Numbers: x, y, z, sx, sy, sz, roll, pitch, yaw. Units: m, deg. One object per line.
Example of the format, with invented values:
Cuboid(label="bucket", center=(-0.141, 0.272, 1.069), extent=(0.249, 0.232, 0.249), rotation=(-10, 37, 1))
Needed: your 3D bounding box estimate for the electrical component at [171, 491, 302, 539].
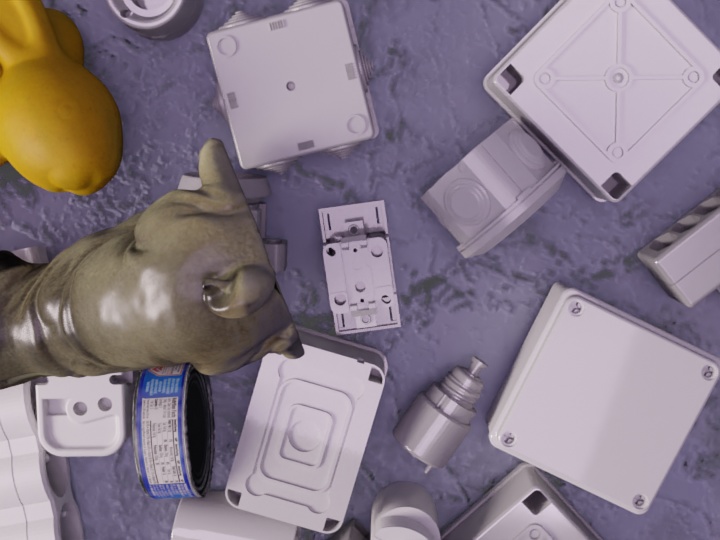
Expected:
Cuboid(label="electrical component", center=(-0.081, 0.188, 0.695), extent=(0.077, 0.044, 0.079), rotation=(9, 103, 4))

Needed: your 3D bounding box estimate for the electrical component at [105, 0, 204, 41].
Cuboid(label="electrical component", center=(-0.126, -0.169, 0.652), extent=(0.055, 0.047, 0.055), rotation=(0, 97, 1))

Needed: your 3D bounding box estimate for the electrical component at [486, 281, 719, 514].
Cuboid(label="electrical component", center=(0.150, 0.078, 0.672), extent=(0.109, 0.056, 0.108), rotation=(26, 97, -2))

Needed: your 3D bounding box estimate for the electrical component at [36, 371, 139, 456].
Cuboid(label="electrical component", center=(-0.168, 0.063, 0.674), extent=(0.054, 0.059, 0.095), rotation=(-1, 97, 1))

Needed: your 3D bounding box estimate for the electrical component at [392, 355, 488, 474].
Cuboid(label="electrical component", center=(0.054, 0.089, 0.683), extent=(0.040, 0.040, 0.078), rotation=(34, 97, -3))

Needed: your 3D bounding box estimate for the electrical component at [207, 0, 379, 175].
Cuboid(label="electrical component", center=(-0.040, -0.112, 0.654), extent=(0.100, 0.048, 0.099), rotation=(-14, 101, 3))

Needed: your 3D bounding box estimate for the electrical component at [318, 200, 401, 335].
Cuboid(label="electrical component", center=(0.000, 0.000, 0.662), extent=(0.042, 0.064, 0.081), rotation=(-8, 96, 1))

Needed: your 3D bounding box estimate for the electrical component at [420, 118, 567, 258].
Cuboid(label="electrical component", center=(0.080, -0.049, 0.647), extent=(0.080, 0.080, 0.051), rotation=(-41, 89, 5))

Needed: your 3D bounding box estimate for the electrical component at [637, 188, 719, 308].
Cuboid(label="electrical component", center=(0.231, -0.005, 0.665), extent=(0.083, 0.047, 0.075), rotation=(-39, 94, 5))

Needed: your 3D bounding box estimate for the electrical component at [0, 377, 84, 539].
Cuboid(label="electrical component", center=(-0.230, 0.132, 0.688), extent=(0.074, 0.052, 0.138), rotation=(-10, 96, 2))

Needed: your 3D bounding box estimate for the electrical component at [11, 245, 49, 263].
Cuboid(label="electrical component", center=(-0.231, 0.021, 0.672), extent=(0.078, 0.058, 0.057), rotation=(-12, 94, 2))

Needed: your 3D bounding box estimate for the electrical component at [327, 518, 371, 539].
Cuboid(label="electrical component", center=(0.009, 0.225, 0.665), extent=(0.056, 0.108, 0.108), rotation=(-42, 94, 8))

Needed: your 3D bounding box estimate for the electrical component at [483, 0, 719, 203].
Cuboid(label="electrical component", center=(0.150, -0.114, 0.649), extent=(0.109, 0.056, 0.108), rotation=(44, 96, -4))

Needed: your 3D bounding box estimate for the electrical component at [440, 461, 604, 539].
Cuboid(label="electrical component", center=(0.105, 0.200, 0.688), extent=(0.109, 0.056, 0.108), rotation=(-42, 94, 5))

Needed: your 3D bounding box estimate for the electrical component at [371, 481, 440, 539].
Cuboid(label="electrical component", center=(0.028, 0.166, 0.673), extent=(0.043, 0.081, 0.043), rotation=(0, 97, 1))

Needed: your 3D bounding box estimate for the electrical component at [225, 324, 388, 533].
Cuboid(label="electrical component", center=(-0.033, 0.097, 0.677), extent=(0.078, 0.057, 0.113), rotation=(16, 97, -1))

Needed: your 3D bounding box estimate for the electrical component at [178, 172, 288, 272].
Cuboid(label="electrical component", center=(-0.084, -0.030, 0.663), extent=(0.078, 0.058, 0.057), rotation=(3, 100, 1))
